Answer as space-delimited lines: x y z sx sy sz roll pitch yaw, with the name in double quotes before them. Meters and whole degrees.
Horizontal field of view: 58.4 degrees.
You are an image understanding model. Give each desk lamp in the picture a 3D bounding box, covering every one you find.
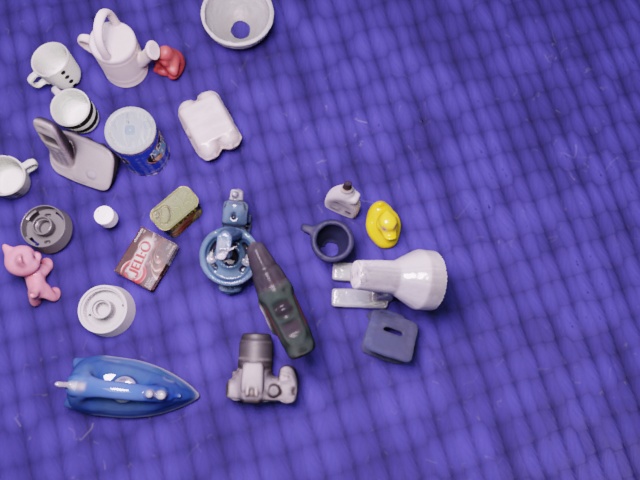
"desk lamp" 0.131 0.085 1.148 0.203 0.213 0.118 1 77 -3

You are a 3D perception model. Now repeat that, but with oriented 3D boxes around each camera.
"camera" -0.115 0.258 1.154 0.143 0.101 0.137 2 78 -3

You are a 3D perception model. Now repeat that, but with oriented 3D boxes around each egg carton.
"egg carton" -0.247 -0.254 1.274 0.107 0.069 0.150 -29 81 -9

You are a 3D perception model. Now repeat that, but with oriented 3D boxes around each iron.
"iron" -0.372 0.290 1.111 0.258 0.141 0.119 6 77 -2

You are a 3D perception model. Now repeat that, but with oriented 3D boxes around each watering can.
"watering can" -0.435 -0.420 1.235 0.173 0.194 0.101 -10 78 -5

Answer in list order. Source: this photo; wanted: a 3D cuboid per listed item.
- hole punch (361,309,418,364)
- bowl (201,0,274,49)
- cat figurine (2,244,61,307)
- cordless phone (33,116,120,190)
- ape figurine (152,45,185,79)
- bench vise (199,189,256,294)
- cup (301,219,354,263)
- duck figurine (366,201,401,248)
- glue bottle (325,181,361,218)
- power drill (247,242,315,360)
"hole punch" 0.144 0.198 1.187 0.108 0.091 0.101 18 77 1
"bowl" -0.189 -0.508 1.330 0.167 0.074 0.167 1 78 -3
"cat figurine" -0.590 0.065 1.159 0.067 0.117 0.128 -21 80 -7
"cordless phone" -0.504 -0.183 1.184 0.147 0.185 0.094 19 77 1
"ape figurine" -0.344 -0.407 1.290 0.076 0.092 0.078 -26 80 -8
"bench vise" -0.190 -0.005 1.146 0.121 0.219 0.207 -13 79 -6
"cup" 0.011 0.004 1.220 0.117 0.095 0.092 25 77 2
"duck figurine" 0.142 -0.039 1.242 0.077 0.086 0.104 -12 79 -6
"glue bottle" 0.053 -0.092 1.203 0.078 0.173 0.037 25 77 3
"power drill" -0.082 0.125 1.130 0.075 0.208 0.229 -26 80 -8
